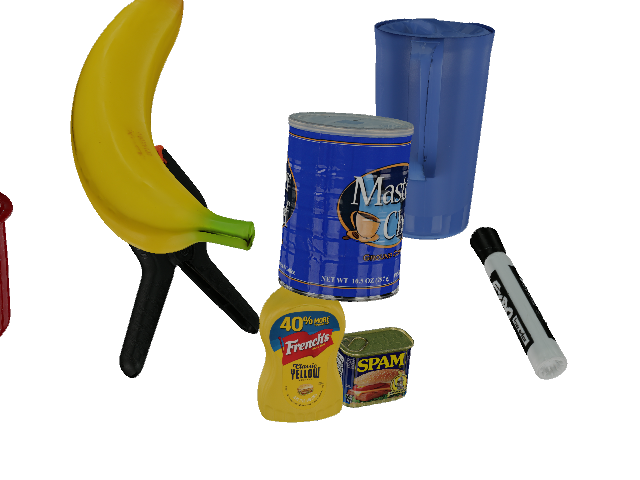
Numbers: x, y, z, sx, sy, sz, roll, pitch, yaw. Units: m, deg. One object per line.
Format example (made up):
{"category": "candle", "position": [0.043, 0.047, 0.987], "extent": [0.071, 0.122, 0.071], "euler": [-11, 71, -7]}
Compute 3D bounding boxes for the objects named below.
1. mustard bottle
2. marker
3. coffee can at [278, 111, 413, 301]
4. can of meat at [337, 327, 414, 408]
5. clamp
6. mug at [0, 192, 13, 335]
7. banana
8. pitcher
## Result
{"category": "mustard bottle", "position": [-0.020, 0.107, 1.193], "extent": [0.096, 0.192, 0.058], "euler": [-2, 20, -11]}
{"category": "marker", "position": [0.116, 0.033, 0.642], "extent": [0.020, 0.020, 0.121], "euler": [0, 40, -17]}
{"category": "coffee can", "position": [0.020, -0.031, 0.885], "extent": [0.103, 0.140, 0.103], "euler": [4, 13, -1]}
{"category": "can of meat", "position": [0.069, 0.169, 1.420], "extent": [0.102, 0.084, 0.057], "euler": [-6, 25, -21]}
{"category": "clamp", "position": [-0.132, 0.014, 1.018], "extent": [0.036, 0.210, 0.164], "euler": [-7, 0, 44]}
{"category": "mug", "position": [-0.238, 0.022, 0.636], "extent": [0.093, 0.081, 0.117], "euler": [17, 27, 28]}
{"category": "banana", "position": [-0.085, -0.057, 0.510], "extent": [0.069, 0.198, 0.037], "euler": [-5, -43, -16]}
{"category": "pitcher", "position": [0.121, -0.126, 1.212], "extent": [0.149, 0.243, 0.145], "euler": [-11, 23, -31]}
